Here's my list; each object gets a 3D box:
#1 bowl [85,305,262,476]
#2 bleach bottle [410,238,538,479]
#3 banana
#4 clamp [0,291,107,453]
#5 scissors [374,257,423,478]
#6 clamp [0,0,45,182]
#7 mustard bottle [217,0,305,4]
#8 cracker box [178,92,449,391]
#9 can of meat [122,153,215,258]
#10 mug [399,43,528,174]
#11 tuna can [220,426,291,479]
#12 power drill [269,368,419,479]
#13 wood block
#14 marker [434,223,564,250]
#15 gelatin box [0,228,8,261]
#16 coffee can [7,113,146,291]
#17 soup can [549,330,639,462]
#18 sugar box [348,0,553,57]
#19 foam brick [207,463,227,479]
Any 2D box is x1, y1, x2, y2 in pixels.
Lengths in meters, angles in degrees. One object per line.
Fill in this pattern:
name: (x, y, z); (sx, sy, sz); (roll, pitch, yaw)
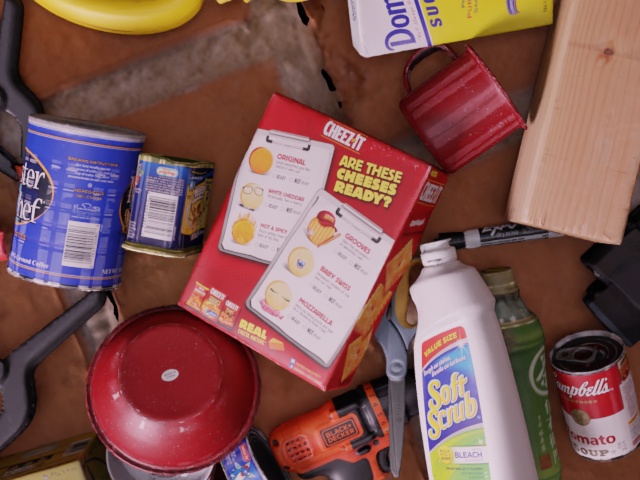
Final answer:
bowl: (-0.133, 0.126, 0.959); (0.162, 0.055, 0.162); (1, 67, -3)
bleach bottle: (0.123, 0.125, 0.942); (0.103, 0.067, 0.251); (-13, 89, 45)
banana: (-0.190, -0.221, 0.962); (0.198, 0.037, 0.069); (4, 85, -1)
clamp: (-0.310, 0.112, 0.989); (0.164, 0.036, 0.210); (21, 83, 0)
scissors: (0.053, 0.106, 0.980); (0.096, 0.016, 0.201); (15, 76, 10)
clamp: (-0.310, -0.130, 0.971); (0.120, 0.039, 0.171); (-13, 97, 3)
mustard bottle: (-0.012, -0.267, 0.941); (0.191, 0.058, 0.096); (-31, 101, 4)
cracker box: (-0.006, 0.001, 0.947); (0.164, 0.072, 0.214); (28, 97, 21)
can of meat: (-0.132, -0.032, 0.952); (0.057, 0.102, 0.084); (11, 95, 8)
mug: (0.118, -0.122, 0.950); (0.081, 0.093, 0.117); (-35, 77, 9)
tuna can: (-0.057, 0.219, 0.992); (0.034, 0.086, 0.086); (-32, 96, 6)
power drill: (0.067, 0.225, 1.008); (0.184, 0.057, 0.187); (-23, 95, 1)
wood block: (0.234, -0.106, 0.935); (0.091, 0.090, 0.206); (14, 92, 0)
marker: (0.166, -0.005, 0.995); (0.121, 0.020, 0.020); (-8, 97, 2)
gelatin box: (-0.324, 0.001, 0.950); (0.073, 0.089, 0.030); (-12, 110, -23)
coffee can: (-0.217, -0.035, 0.951); (0.103, 0.103, 0.140); (10, 98, -1)
soup can: (0.253, 0.143, 0.977); (0.068, 0.068, 0.102); (-18, 114, 2)
sugar box: (0.113, -0.221, 0.930); (0.176, 0.048, 0.093); (-13, 119, -7)
foam brick: (-0.102, 0.261, 1.014); (0.051, 0.053, 0.078); (38, 96, -5)
